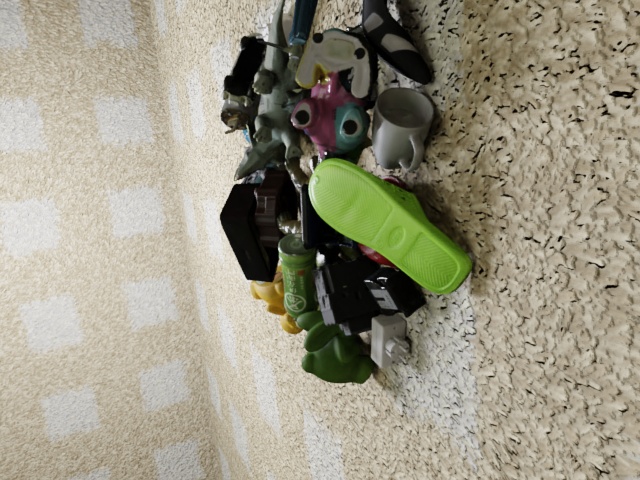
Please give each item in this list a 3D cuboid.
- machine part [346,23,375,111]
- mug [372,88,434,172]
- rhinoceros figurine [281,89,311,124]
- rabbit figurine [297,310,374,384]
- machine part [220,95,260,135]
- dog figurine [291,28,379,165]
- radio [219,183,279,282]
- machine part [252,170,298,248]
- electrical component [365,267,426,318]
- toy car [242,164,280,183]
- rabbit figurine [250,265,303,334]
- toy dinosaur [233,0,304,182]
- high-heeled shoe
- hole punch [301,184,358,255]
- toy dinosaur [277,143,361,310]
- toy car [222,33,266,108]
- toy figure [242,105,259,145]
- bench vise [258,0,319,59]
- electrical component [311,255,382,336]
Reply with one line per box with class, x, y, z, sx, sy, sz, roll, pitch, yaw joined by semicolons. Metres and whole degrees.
machine part;0.066;-0.281;0.879;0.084;0.039;0.138;17;113;59
mug;0.118;-0.144;0.772;0.107;0.081;0.110;98;150;-59
rhinoceros figurine;-0.014;-0.242;0.982;0.190;0.112;0.073;-112;13;-74
rabbit figurine;0.033;0.179;1.041;0.121;0.159;0.170;-118;42;-56
machine part;-0.179;-0.348;1.282;0.079;0.079;0.243;122;164;-58
dog figurine;0.034;-0.196;0.823;0.219;0.109;0.191;11;-91;-79
radio;-0.153;-0.017;1.251;0.229;0.073;0.131;77;-159;-48
machine part;-0.097;-0.067;1.212;0.179;0.056;0.179;2;-90;-76
electrical component;0.113;0.083;0.884;0.074;0.048;0.119;61;157;-12
toy car;-0.143;-0.119;1.346;0.109;0.103;0.161;19;77;57
rabbit figurine;-0.074;0.162;1.342;0.163;0.122;0.173;16;129;55
toy dinosaur;-0.094;-0.306;1.151;0.192;0.131;0.404;-117;36;-60
high-heeled shoe;0.108;-0.342;0.758;0.249;0.145;0.086;47;-168;12
hole punch;0.024;-0.042;0.897;0.116;0.092;0.142;-29;-66;-78
toy dinosaur;-0.002;-0.003;1.079;0.199;0.105;0.470;50;148;44
toy car;-0.163;-0.387;1.224;0.056;0.073;0.201;106;180;-69
toy figure;-0.159;-0.295;1.348;0.180;0.089;0.082;60;156;23
bench vise;-0.017;-0.425;0.880;0.224;0.129;0.240;-154;74;-72
electrical component;0.058;0.100;0.960;0.058;0.115;0.134;143;112;-70
